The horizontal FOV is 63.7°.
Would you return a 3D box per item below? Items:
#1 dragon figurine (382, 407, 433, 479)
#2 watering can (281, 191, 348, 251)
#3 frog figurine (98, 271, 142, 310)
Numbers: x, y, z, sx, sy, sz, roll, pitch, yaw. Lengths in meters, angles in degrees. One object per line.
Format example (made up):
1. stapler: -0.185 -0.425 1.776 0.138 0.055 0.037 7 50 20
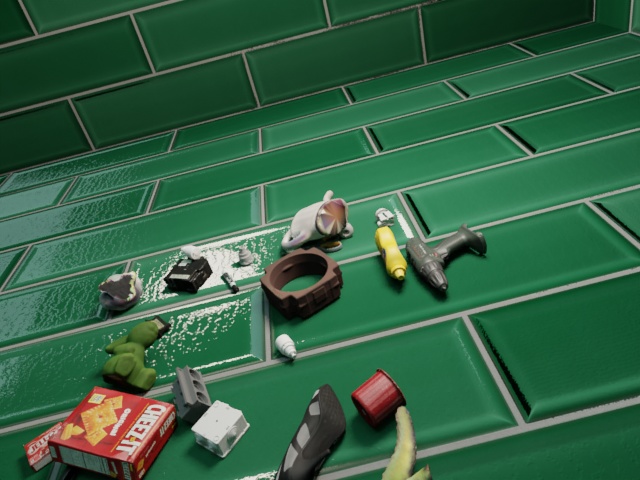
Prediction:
1. dragon figurine: 0.094 0.484 0.847 0.242 0.120 0.419 -22 31 4
2. watering can: 0.005 -0.086 1.707 0.222 0.103 0.354 -15 27 47
3. frog figurine: -0.637 0.166 1.641 0.139 0.122 0.157 -46 7 -27
